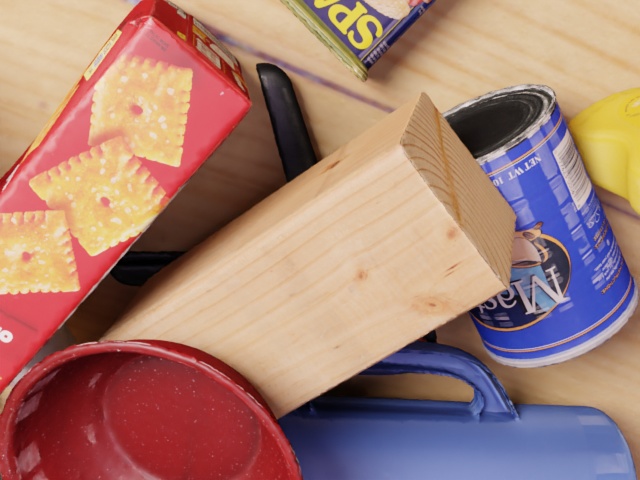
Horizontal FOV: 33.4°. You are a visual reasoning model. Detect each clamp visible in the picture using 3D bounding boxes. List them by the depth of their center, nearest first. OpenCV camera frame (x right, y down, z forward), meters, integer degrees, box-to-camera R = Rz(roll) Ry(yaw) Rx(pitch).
[{"bbox_3d":[-0.004,0.001,0.665,0.209,0.036,0.165,29,106,-15],"label":"clamp"}]

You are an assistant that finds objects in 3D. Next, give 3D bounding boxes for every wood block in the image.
[{"bbox_3d":[-0.007,0.022,0.576,0.206,0.090,0.090,-33,103,25],"label":"wood block"}]

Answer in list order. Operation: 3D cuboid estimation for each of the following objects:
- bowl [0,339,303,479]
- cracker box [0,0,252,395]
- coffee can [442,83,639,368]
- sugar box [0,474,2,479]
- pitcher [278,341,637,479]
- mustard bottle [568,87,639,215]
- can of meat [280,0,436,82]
[{"bbox_3d":[-0.080,0.109,0.550,0.162,0.055,0.162,6,116,11],"label":"bowl"},{"bbox_3d":[-0.133,-0.028,0.568,0.072,0.164,0.214,41,99,-16],"label":"cracker box"},{"bbox_3d":[0.120,-0.008,0.647,0.103,0.103,0.140,-28,111,2],"label":"coffee can"},{"bbox_3d":[-0.165,0.176,0.556,0.048,0.176,0.093,-36,102,-7],"label":"sugar box"},{"bbox_3d":[0.075,0.153,0.687,0.242,0.145,0.149,1,151,-13],"label":"pitcher"},{"bbox_3d":[0.217,-0.041,0.602,0.096,0.192,0.058,-11,111,-5],"label":"mustard bottle"},{"bbox_3d":[0.017,-0.156,0.604,0.084,0.057,0.102,-45,110,6],"label":"can of meat"}]
